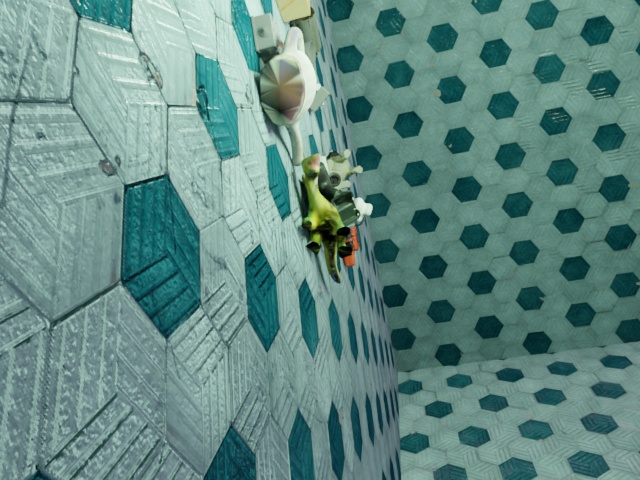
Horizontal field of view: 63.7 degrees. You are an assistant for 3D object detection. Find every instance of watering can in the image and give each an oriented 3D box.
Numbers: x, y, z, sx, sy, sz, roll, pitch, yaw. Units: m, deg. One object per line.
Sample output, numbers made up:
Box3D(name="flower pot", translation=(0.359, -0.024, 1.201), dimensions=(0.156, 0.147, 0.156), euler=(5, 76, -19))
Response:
Box3D(name="watering can", translation=(-0.066, -0.321, 1.223), dimensions=(0.228, 0.104, 0.342), euler=(-63, 156, -66))

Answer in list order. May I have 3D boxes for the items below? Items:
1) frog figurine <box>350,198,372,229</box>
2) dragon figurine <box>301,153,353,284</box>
Box3D(name="frog figurine", translation=(0.103, -0.107, 1.791), dimensions=(0.120, 0.159, 0.140), euler=(67, 15, -63))
Box3D(name="dragon figurine", translation=(0.004, -0.072, 1.421), dimensions=(0.401, 0.122, 0.248), euler=(82, -4, -53))
